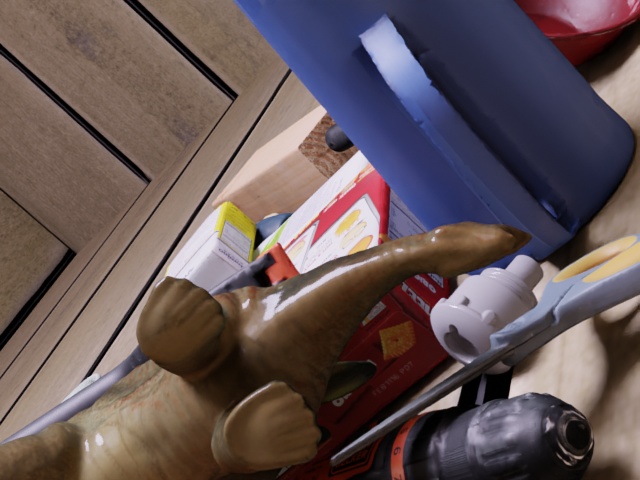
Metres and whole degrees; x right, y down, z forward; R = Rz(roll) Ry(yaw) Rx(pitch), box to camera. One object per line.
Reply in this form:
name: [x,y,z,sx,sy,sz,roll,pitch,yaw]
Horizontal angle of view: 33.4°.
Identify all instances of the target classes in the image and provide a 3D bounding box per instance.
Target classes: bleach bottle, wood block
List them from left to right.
wood block: [-0.012,-0.060,1.054,0.090,0.090,0.206,-54,14,-28]
bleach bottle: [-0.006,0.001,0.916,0.251,0.068,0.102,-37,15,46]

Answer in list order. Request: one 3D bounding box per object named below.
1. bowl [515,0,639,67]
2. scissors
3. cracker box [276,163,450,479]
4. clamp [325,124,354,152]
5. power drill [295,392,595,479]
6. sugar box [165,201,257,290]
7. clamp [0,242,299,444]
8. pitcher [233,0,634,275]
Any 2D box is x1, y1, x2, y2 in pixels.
bowl: [0.157,-0.169,0.787,0.162,0.162,0.055,-60,-21,-44]
scissors: [0.087,0.039,0.469,0.201,0.016,0.096,-29,1,-4]
cracker box: [0.008,0.050,0.702,0.164,0.072,0.213,-44,14,20]
clamp: [0.069,-0.119,0.893,0.120,0.039,0.172,-49,13,-9]
power drill: [0.016,0.147,0.420,0.187,0.057,0.185,-53,10,-36]
sugar box: [-0.100,0.030,0.926,0.093,0.048,0.176,-49,13,12]
clamp: [-0.085,0.072,0.635,0.210,0.036,0.164,-38,-10,20]
pitcher: [0.057,-0.098,0.597,0.145,0.242,0.149,-55,22,-23]
